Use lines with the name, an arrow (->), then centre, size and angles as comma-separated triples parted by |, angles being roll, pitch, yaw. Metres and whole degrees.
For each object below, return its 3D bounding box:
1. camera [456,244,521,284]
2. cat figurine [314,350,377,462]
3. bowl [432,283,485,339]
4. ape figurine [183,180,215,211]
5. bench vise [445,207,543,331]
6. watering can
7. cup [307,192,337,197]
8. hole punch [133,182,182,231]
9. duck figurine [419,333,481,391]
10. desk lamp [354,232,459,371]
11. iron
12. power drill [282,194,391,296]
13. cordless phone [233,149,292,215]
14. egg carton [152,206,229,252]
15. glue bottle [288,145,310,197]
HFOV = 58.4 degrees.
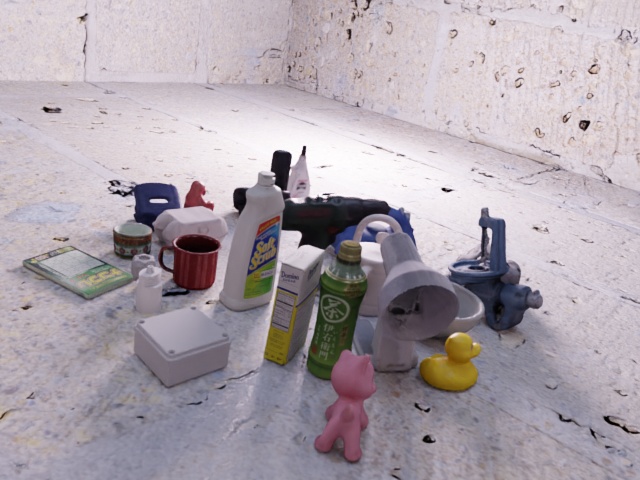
camera -> 0.382, 0.059, 1.307 | 0.143, 0.101, 0.137 | 15, 23, 12
cat figurine -> 0.041, 0.210, 0.775 | 0.067, 0.118, 0.128 | 12, 22, 6
bowl -> 0.220, 0.138, 1.083 | 0.167, 0.075, 0.167 | 9, 22, -3
ape figurine -> -0.301, -0.102, 1.408 | 0.077, 0.092, 0.076 | 25, 27, 32
bench vise -> 0.358, 0.054, 1.152 | 0.206, 0.220, 0.122 | 20, 24, 23
watering can -> 0.103, 0.038, 1.115 | 0.101, 0.194, 0.172 | 7, 22, -7
cup -> 0.016, -0.065, 1.454 | 0.118, 0.095, 0.091 | 7, 23, -9
hole punch -> -0.370, -0.076, 1.318 | 0.109, 0.091, 0.100 | -2, 25, -27
duck figurine -> 0.217, 0.192, 0.936 | 0.105, 0.086, 0.077 | 2, 24, -20
desk lamp -> 0.126, 0.108, 0.930 | 0.118, 0.213, 0.203 | 4, 23, -14
iron -> 0.138, -0.026, 1.353 | 0.259, 0.141, 0.118 | -2, 25, -28
power drill -> 0.010, 0.004, 1.136 | 0.230, 0.208, 0.075 | 7, 22, -7
cordless phone -> -0.144, -0.148, 1.464 | 0.148, 0.185, 0.094 | 3, 23, -17
egg carton -> -0.283, -0.025, 1.260 | 0.151, 0.069, 0.107 | -10, 30, -41
glue bottle -> -0.057, -0.181, 1.596 | 0.078, 0.173, 0.037 | -12, 31, -42
